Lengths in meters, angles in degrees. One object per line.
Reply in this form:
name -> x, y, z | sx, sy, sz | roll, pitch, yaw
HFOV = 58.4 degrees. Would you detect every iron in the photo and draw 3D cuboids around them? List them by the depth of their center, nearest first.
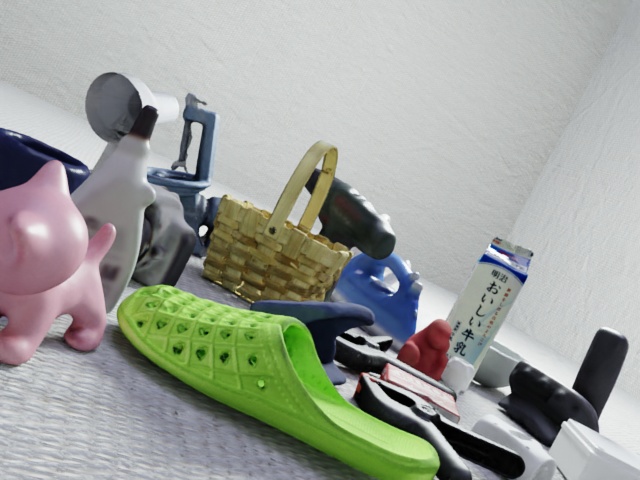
iron -> 0.117, 0.090, 1.008 | 0.119, 0.141, 0.257 | 24, 5, -30

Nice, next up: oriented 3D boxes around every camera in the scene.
camera -> -0.214, -0.021, 0.591 | 0.143, 0.101, 0.137 | 28, 4, 15

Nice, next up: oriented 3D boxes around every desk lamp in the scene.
desk lamp -> -0.348, -0.188, 1.053 | 0.117, 0.213, 0.204 | 27, 4, 11

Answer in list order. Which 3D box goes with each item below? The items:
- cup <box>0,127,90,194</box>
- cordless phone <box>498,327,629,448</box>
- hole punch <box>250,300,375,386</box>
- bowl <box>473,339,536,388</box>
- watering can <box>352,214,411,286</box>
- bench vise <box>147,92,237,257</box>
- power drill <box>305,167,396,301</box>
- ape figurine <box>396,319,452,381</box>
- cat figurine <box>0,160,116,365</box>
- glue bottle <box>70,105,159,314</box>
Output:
cup -> -0.284, -0.047, 0.523 | 0.091, 0.095, 0.118 | 29, 5, 35
cordless phone -> 0.362, 0.202, 0.838 | 0.094, 0.185, 0.147 | 24, 5, -33
hole punch -> -0.014, 0.087, 0.574 | 0.100, 0.091, 0.109 | 29, 5, 32
bowl -> 0.286, 0.212, 1.010 | 0.167, 0.075, 0.167 | 27, 4, -2
watering can -> 0.106, 0.039, 1.198 | 0.173, 0.194, 0.101 | 26, 4, -5
bench vise -> -0.191, -0.099, 0.884 | 0.208, 0.220, 0.121 | 23, 6, -43
power drill -> 0.009, 0.003, 0.934 | 0.228, 0.208, 0.076 | 30, 5, 40
ape figurine -> 0.149, 0.151, 0.790 | 0.078, 0.092, 0.076 | 26, 4, -12
cat figurine -> -0.170, 0.011, 0.358 | 0.067, 0.118, 0.128 | 27, 4, 11
glue bottle -> -0.170, -0.029, 0.463 | 0.078, 0.173, 0.037 | 24, 5, -32
